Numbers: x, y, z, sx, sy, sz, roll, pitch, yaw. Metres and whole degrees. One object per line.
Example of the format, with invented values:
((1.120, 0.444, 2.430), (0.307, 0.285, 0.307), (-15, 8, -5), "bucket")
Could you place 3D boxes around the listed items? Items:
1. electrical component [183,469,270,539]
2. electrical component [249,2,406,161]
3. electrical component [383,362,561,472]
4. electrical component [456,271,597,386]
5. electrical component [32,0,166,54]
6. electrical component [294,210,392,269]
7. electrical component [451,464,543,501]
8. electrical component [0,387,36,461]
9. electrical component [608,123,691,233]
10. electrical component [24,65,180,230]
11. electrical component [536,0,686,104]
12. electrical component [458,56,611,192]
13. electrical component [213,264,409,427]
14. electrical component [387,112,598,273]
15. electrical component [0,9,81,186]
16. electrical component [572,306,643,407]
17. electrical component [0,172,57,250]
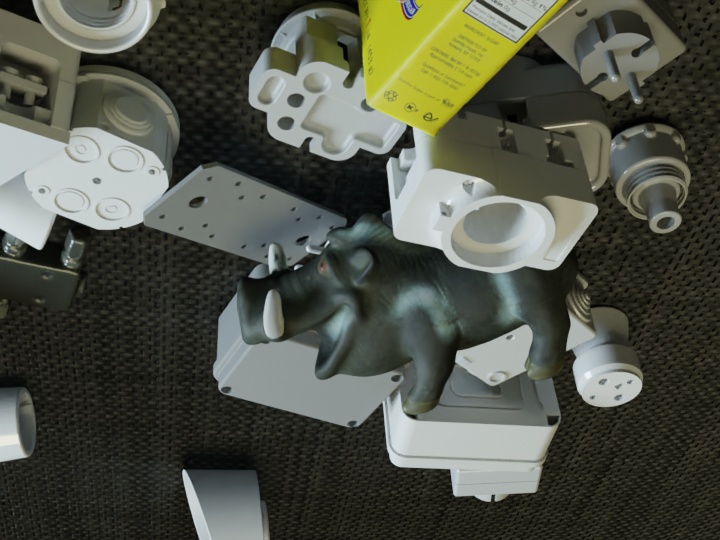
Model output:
((-0.105, 0.205, 0.853), (0.064, 0.099, 0.099), (-4, 139, -9), "electrical component")
((-0.016, -0.097, 0.543), (0.078, 0.057, 0.058), (18, 134, -23), "electrical component")
((0.075, 0.095, 0.753), (0.113, 0.078, 0.057), (4, 135, -9), "electrical component")
((0.093, 0.025, 0.693), (0.100, 0.048, 0.100), (-30, 136, 27), "electrical component")
((-0.119, -0.136, 0.491), (0.078, 0.057, 0.058), (-14, 137, 12), "electrical component")
((0.000, 0.000, 0.662), (0.079, 0.043, 0.077), (12, 135, -22), "electrical component")
((0.104, 0.157, 0.848), (0.066, 0.047, 0.076), (-2, 139, -2), "electrical component")
((-0.260, 0.110, 0.763), (0.047, 0.055, 0.055), (-6, 139, -3), "electrical component")
((0.166, -0.049, 0.608), (0.048, 0.062, 0.048), (-2, 139, -2), "electrical component")
((-0.138, -0.065, 0.575), (0.080, 0.051, 0.080), (-2, 139, -2), "electrical component")
((0.122, -0.111, 0.523), (0.047, 0.076, 0.066), (-34, 130, 30), "electrical component")
((0.080, -0.074, 0.575), (0.095, 0.059, 0.053), (-7, 139, 3), "electrical component")
((-0.032, 0.052, 0.712), (0.113, 0.057, 0.078), (19, 134, -24), "electrical component")
((0.064, -0.037, 0.526), (0.089, 0.055, 0.050), (11, 137, -17), "electrical component")
((-0.217, -0.097, 0.495), (0.150, 0.061, 0.089), (16, 160, -36), "electrical component")
((0.167, 0.059, 0.737), (0.045, 0.055, 0.045), (-2, 139, -2), "electrical component")
((-0.203, -0.043, 0.604), (0.065, 0.044, 0.044), (20, 133, -18), "electrical component")
